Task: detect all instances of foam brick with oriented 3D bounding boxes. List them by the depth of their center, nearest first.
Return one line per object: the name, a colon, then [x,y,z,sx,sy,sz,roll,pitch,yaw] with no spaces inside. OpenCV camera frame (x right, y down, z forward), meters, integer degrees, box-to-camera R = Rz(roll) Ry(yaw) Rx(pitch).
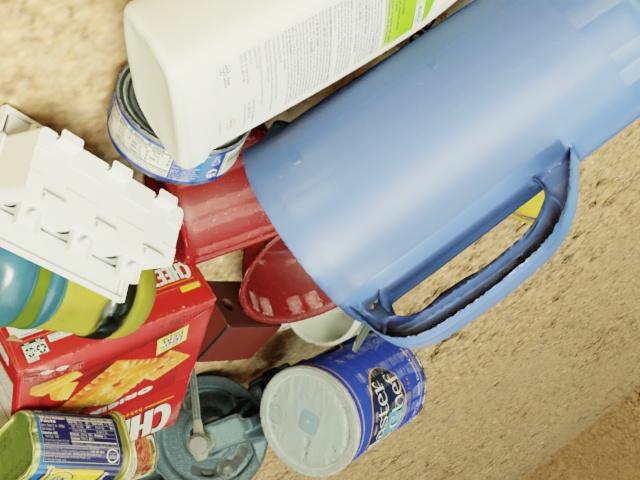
foam brick: [-0.083,0.073,0.960,0.051,0.053,0.078,-48,153,24]

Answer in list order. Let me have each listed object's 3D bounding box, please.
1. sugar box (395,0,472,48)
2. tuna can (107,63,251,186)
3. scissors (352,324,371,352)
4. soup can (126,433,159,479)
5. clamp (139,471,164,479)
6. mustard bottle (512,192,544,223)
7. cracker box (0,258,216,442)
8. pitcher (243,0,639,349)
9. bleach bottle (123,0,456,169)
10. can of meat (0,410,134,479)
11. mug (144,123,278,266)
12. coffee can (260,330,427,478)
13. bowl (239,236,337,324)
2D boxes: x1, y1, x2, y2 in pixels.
sugar box: [0.044,-0.178,0.686,0.093,0.048,0.175,-46,152,23]
tuna can: [-0.086,-0.075,0.655,0.085,0.086,0.034,-16,150,-36]
scissors: [0.079,0.005,0.997,0.201,0.016,0.096,-52,152,-33]
soup can: [-0.213,0.204,1.008,0.102,0.068,0.069,-9,144,-44]
clamp: [-0.154,0.250,1.197,0.171,0.039,0.120,-31,155,-10]
mustard bottle: [0.187,-0.054,1.025,0.191,0.096,0.058,16,103,-61]
cracker box: [-0.185,0.108,0.868,0.163,0.072,0.214,-20,151,-29]
pitcher: [0.088,-0.058,0.635,0.243,0.149,0.145,-35,-168,12]
bleach bottle: [0.017,-0.135,0.601,0.250,0.068,0.102,-28,156,-17]
can of meat: [-0.205,0.171,0.807,0.083,0.057,0.102,14,133,-44]
mug: [-0.072,-0.041,0.741,0.081,0.093,0.117,-21,134,-20]
coffee can: [0.025,0.150,1.001,0.103,0.103,0.140,-50,163,29]
bowl: [-0.006,0.001,0.915,0.162,0.055,0.162,-22,149,-15]
